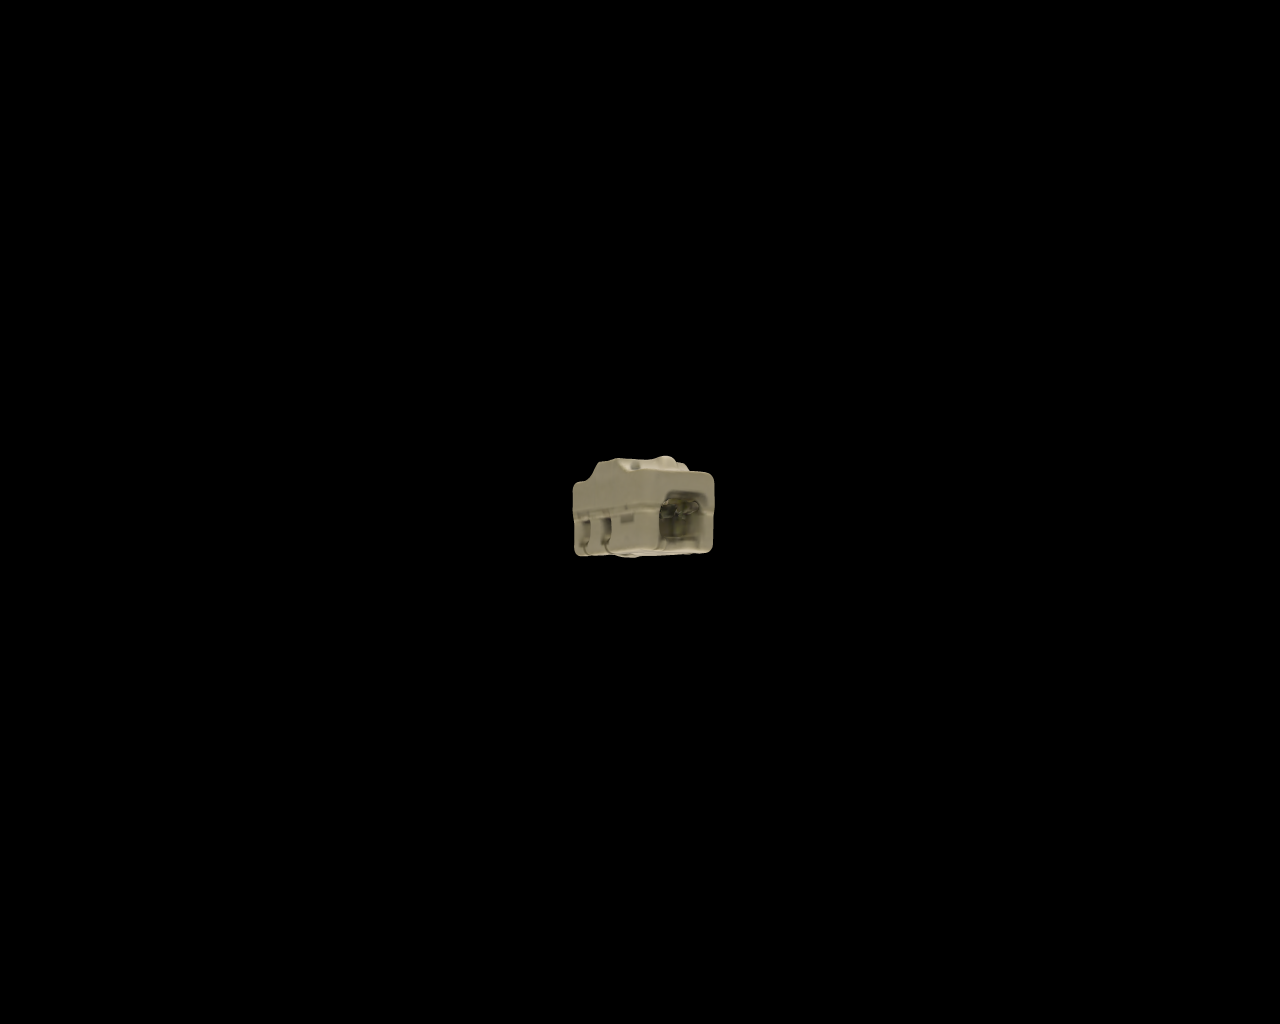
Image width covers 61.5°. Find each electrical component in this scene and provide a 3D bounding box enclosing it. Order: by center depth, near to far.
[{"bbox_3d":[0.001,-0.003,0.650,0.050,0.055,0.089,3,-5,-32],"label":"electrical component"}]
